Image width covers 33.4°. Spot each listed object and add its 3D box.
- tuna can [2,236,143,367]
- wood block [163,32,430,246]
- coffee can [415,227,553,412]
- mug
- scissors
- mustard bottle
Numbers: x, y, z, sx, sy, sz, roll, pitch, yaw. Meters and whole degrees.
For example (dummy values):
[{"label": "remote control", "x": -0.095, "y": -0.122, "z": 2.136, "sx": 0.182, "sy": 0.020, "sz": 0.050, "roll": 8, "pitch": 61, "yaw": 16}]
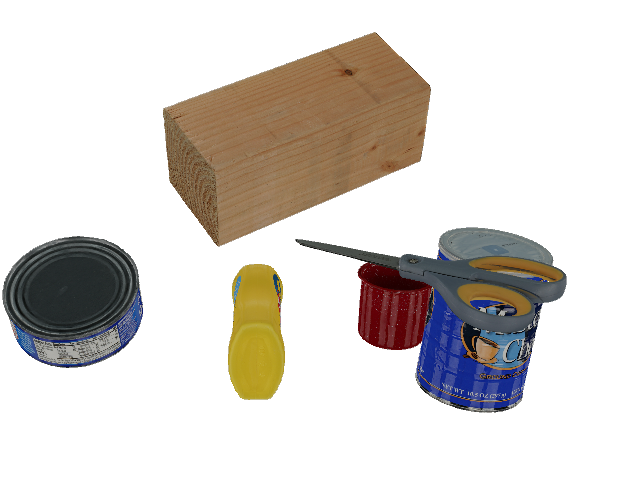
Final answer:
[{"label": "tuna can", "x": -0.158, "y": 0.039, "z": 0.686, "sx": 0.086, "sy": 0.086, "sz": 0.034, "roll": 0, "pitch": -43, "yaw": 0}, {"label": "wood block", "x": -0.019, "y": -0.089, "z": 0.904, "sx": 0.205, "sy": 0.090, "sz": 0.091, "roll": -24, "pitch": 53, "yaw": -22}, {"label": "coffee can", "x": 0.148, "y": 0.071, "z": 0.980, "sx": 0.103, "sy": 0.140, "sz": 0.103, "roll": 7, "pitch": 21, "yaw": -3}, {"label": "mug", "x": 0.099, "y": 0.078, "z": 1.273, "sx": 0.117, "sy": 0.081, "sz": 0.093, "roll": 0, "pitch": 23, "yaw": -9}, {"label": "scissors", "x": 0.070, "y": 0.029, "z": 0.751, "sx": 0.202, "sy": 0.016, "sz": 0.096, "roll": 5, "pitch": 28, "yaw": 12}, {"label": "mustard bottle", "x": -0.069, "y": 0.080, "z": 1.151, "sx": 0.058, "sy": 0.096, "sz": 0.191, "roll": -1, "pitch": 28, "yaw": -3}]
